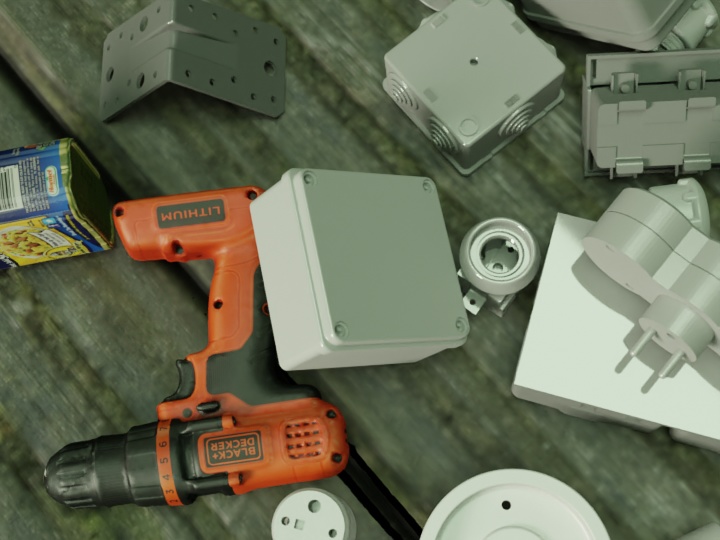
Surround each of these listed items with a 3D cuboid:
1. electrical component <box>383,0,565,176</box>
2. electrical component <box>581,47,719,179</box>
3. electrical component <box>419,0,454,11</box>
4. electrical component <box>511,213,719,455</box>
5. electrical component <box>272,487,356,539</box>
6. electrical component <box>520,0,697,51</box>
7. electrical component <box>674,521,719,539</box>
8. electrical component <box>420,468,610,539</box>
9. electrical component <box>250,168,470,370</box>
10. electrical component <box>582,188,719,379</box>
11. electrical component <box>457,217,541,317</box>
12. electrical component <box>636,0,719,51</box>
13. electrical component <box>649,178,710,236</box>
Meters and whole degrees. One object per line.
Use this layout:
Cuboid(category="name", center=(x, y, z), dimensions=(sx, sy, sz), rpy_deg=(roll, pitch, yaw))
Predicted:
Cuboid(category="electrical component", center=(0.074, -0.125, 0.697), dimensions=(0.100, 0.048, 0.099), rpy_deg=(-39, 76, -6))
Cuboid(category="electrical component", center=(0.202, -0.094, 0.664), dimensions=(0.121, 0.063, 0.078), rpy_deg=(-2, 116, 4))
Cuboid(category="electrical component", center=(0.053, -0.227, 0.727), dimensions=(0.079, 0.044, 0.077), rpy_deg=(36, 81, 12))
Cuboid(category="electrical component", center=(0.193, 0.046, 0.636), dimensions=(0.186, 0.060, 0.105), rpy_deg=(15, 77, 8))
Cuboid(category="electrical component", center=(-0.026, 0.151, 0.629), dimensions=(0.045, 0.055, 0.045), rpy_deg=(-1, 75, 4))
Cuboid(category="electrical component", center=(0.155, -0.190, 0.676), dimensions=(0.078, 0.057, 0.113), rpy_deg=(-50, 39, -8))
Cuboid(category="electrical component", center=(0.175, 0.180, 0.610), dimensions=(0.081, 0.043, 0.043), rpy_deg=(-25, 75, -2))
Cuboid(category="electrical component", center=(0.087, 0.170, 0.611), dimensions=(0.108, 0.060, 0.108), rpy_deg=(-1, 75, 4))
Cuboid(category="electrical component", center=(0.000, 0.000, 0.640), dimensions=(0.109, 0.056, 0.108), rpy_deg=(0, 70, -38))
Cuboid(category="electrical component", center=(0.177, 0.024, 0.583), dimensions=(0.138, 0.052, 0.073), rpy_deg=(39, 81, 13))
Cuboid(category="electrical component", center=(0.085, -0.004, 0.660), dimensions=(0.048, 0.055, 0.066), rpy_deg=(34, 80, 12))
Cuboid(category="electrical component", center=(0.197, -0.152, 0.697), dimensions=(0.048, 0.048, 0.062), rpy_deg=(36, 88, 12))
Cuboid(category="electrical component", center=(0.183, -0.030, 0.666), dimensions=(0.062, 0.048, 0.048), rpy_deg=(-7, 75, 10))
